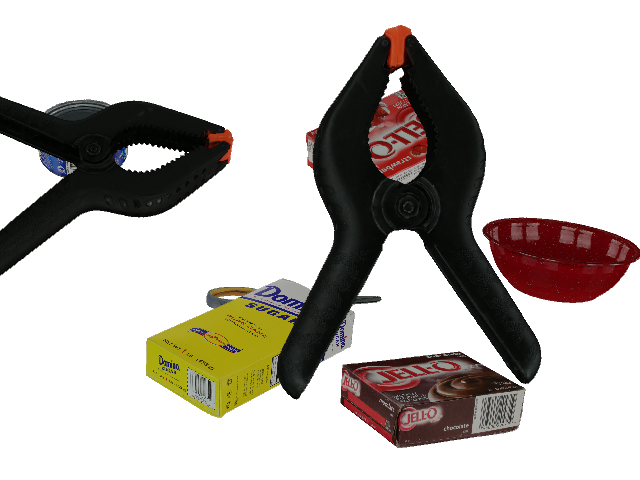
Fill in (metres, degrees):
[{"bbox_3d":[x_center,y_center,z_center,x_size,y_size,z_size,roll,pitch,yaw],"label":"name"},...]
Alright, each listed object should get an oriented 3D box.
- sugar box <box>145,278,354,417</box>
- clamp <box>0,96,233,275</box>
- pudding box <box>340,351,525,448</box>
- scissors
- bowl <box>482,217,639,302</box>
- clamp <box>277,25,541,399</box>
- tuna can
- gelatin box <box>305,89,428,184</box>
[{"bbox_3d":[-0.060,0.091,0.955,0.093,0.048,0.175,24,34,34],"label":"sugar box"},{"bbox_3d":[-0.165,-0.046,0.759,0.209,0.164,0.036,-3,-29,-12],"label":"clamp"},{"bbox_3d":[0.084,0.119,0.815,0.113,0.039,0.090,-1,14,-27],"label":"pudding box"},{"bbox_3d":[-0.028,0.078,1.194,0.201,0.016,0.096,4,24,-4],"label":"scissors"},{"bbox_3d":[0.246,0.024,1.109,0.162,0.055,0.162,5,17,-2],"label":"bowl"},{"bbox_3d":[0.028,-0.007,0.486,0.120,0.171,0.039,-12,-2,-12],"label":"clamp"},{"bbox_3d":[-0.226,-0.096,1.013,0.086,0.034,0.086,3,43,-3],"label":"tuna can"},{"bbox_3d":[0.047,-0.061,0.711,0.089,0.030,0.073,-27,46,-26],"label":"gelatin box"}]
